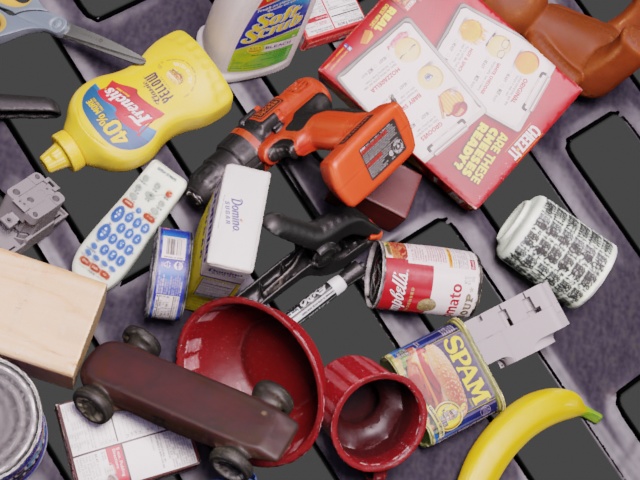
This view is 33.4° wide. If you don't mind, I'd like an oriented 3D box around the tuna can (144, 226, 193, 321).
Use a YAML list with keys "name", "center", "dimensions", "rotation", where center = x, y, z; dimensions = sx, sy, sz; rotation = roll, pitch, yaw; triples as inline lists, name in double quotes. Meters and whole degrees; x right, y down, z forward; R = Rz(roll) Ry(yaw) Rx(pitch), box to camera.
- name: "tuna can"
  center: [-0.140, 0.032, 0.989]
  dimensions: [0.033, 0.086, 0.086]
  rotation: [8, 72, -11]

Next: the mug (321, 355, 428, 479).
- name: "mug"
  center: [0.042, 0.166, 0.986]
  dimensions: [0.093, 0.082, 0.117]
  rotation: [-15, 106, -17]

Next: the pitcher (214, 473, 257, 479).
- name: "pitcher"
  center: [-0.095, 0.329, 0.893]
  dimensions: [0.144, 0.149, 0.243]
  rotation: [-14, 85, -26]

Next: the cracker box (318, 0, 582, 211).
- name: "cracker box"
  center: [0.129, -0.159, 1.093]
  dimensions: [0.213, 0.072, 0.164]
  rotation: [42, 90, 1]

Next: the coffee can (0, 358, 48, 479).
- name: "coffee can"
  center: [-0.282, 0.158, 0.891]
  dimensions: [0.102, 0.140, 0.103]
  rotation: [3, 73, -12]

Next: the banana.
- name: "banana"
  center: [0.192, 0.200, 1.040]
  dimensions: [0.197, 0.037, 0.069]
  rotation: [-33, 83, -19]

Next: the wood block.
- name: "wood block"
  center: [-0.302, 0.055, 0.944]
  dimensions: [0.206, 0.091, 0.090]
  rotation: [20, 71, -7]

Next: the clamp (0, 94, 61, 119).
- name: "clamp"
  center: [-0.363, -0.124, 1.009]
  dimensions: [0.210, 0.036, 0.164]
  rotation: [42, 73, 4]

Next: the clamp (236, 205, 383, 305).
- name: "clamp"
  center: [-0.007, 0.001, 1.012]
  dimensions: [0.171, 0.120, 0.039]
  rotation: [-27, 63, -34]

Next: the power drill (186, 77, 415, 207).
- name: "power drill"
  center: [-0.018, -0.084, 1.006]
  dimensions: [0.184, 0.188, 0.057]
  rotation: [-45, 127, -23]

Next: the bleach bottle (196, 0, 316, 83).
- name: "bleach bottle"
  center: [-0.052, -0.232, 0.998]
  dimensions: [0.102, 0.251, 0.068]
  rotation: [-14, 77, -16]

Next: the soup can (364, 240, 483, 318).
- name: "soup can"
  center: [0.101, 0.039, 1.051]
  dimensions: [0.102, 0.069, 0.068]
  rotation: [7, 73, -11]

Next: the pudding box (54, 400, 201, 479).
- name: "pudding box"
  center: [-0.174, 0.177, 0.964]
  dimensions: [0.113, 0.039, 0.090]
  rotation: [-14, 76, -18]

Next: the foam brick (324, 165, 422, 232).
- name: "foam brick"
  center: [0.054, -0.052, 1.076]
  dimensions: [0.078, 0.051, 0.053]
  rotation: [26, 70, -5]

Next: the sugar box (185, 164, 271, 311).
- name: "sugar box"
  center: [-0.088, 0.004, 0.960]
  dimensions: [0.048, 0.176, 0.093]
  rotation: [12, 71, -8]

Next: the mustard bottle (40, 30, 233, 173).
- name: "mustard bottle"
  center: [-0.186, -0.121, 1.039]
  dimensions: [0.191, 0.058, 0.096]
  rotation: [-35, 82, -19]

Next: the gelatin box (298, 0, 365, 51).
- name: "gelatin box"
  center: [-0.002, -0.252, 1.134]
  dimensions: [0.073, 0.030, 0.089]
  rotation: [-21, 79, -19]

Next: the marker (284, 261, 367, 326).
- name: "marker"
  center: [-0.003, 0.059, 1.042]
  dimensions: [0.121, 0.020, 0.020]
  rotation: [-37, 85, -15]

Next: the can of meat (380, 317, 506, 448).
- name: "can of meat"
  center: [0.116, 0.139, 1.031]
  dimensions: [0.083, 0.057, 0.102]
  rotation: [-24, 81, -16]

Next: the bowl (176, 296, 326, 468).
- name: "bowl"
  center: [-0.052, 0.121, 0.969]
  dimensions: [0.162, 0.162, 0.055]
  rotation: [55, 35, 6]

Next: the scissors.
- name: "scissors"
  center: [-0.274, -0.199, 1.043]
  dimensions: [0.202, 0.016, 0.096]
  rotation: [38, 77, 14]
